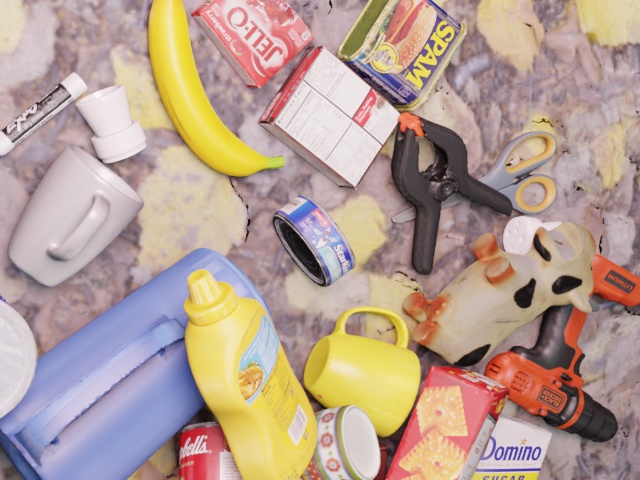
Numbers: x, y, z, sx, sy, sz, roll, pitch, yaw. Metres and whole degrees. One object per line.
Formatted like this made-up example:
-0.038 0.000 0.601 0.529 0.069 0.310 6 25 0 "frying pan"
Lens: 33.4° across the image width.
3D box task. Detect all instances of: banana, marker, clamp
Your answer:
-0.107 -0.127 0.947 0.069 0.037 0.197 -46 117 -30 "banana"
-0.247 -0.096 0.893 0.121 0.020 0.020 -42 114 -13 "marker"
0.126 -0.057 1.047 0.120 0.039 0.171 -31 127 -17 "clamp"

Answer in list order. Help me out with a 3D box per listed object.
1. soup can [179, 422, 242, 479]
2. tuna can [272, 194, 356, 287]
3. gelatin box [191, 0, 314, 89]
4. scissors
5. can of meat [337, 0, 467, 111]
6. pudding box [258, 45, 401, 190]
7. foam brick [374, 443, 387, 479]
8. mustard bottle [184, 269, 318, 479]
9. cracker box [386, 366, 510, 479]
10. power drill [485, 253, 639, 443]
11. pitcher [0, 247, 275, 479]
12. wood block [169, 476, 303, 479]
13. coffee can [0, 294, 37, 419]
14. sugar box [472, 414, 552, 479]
-0.087 0.213 0.910 0.068 0.069 0.102 11 61 -27 "soup can"
-0.006 0.001 0.988 0.033 0.086 0.086 -36 112 -15 "tuna can"
-0.059 -0.192 0.959 0.073 0.030 0.089 -44 114 -12 "gelatin box"
0.172 -0.039 1.106 0.201 0.016 0.096 -35 114 -14 "scissors"
0.077 -0.187 1.012 0.083 0.058 0.102 35 83 -24 "can of meat"
0.011 -0.114 1.003 0.113 0.039 0.090 37 83 -24 "pudding box"
0.020 0.226 1.060 0.078 0.053 0.051 -1 99 -24 "foam brick"
-0.061 0.104 0.849 0.191 0.058 0.096 68 29 -29 "mustard bottle"
0.107 0.230 1.041 0.072 0.164 0.214 24 91 16 "cracker box"
0.287 0.116 1.165 0.184 0.057 0.187 29 86 -27 "power drill"
-0.156 0.113 0.901 0.242 0.149 0.145 -40 127 -21 "pitcher"
-0.117 0.274 0.981 0.205 0.091 0.090 -18 107 -22 "wood block"
-0.287 0.079 0.837 0.102 0.140 0.103 -5 101 -25 "coffee can"
0.178 0.275 1.149 0.093 0.048 0.176 19 92 -27 "sugar box"
